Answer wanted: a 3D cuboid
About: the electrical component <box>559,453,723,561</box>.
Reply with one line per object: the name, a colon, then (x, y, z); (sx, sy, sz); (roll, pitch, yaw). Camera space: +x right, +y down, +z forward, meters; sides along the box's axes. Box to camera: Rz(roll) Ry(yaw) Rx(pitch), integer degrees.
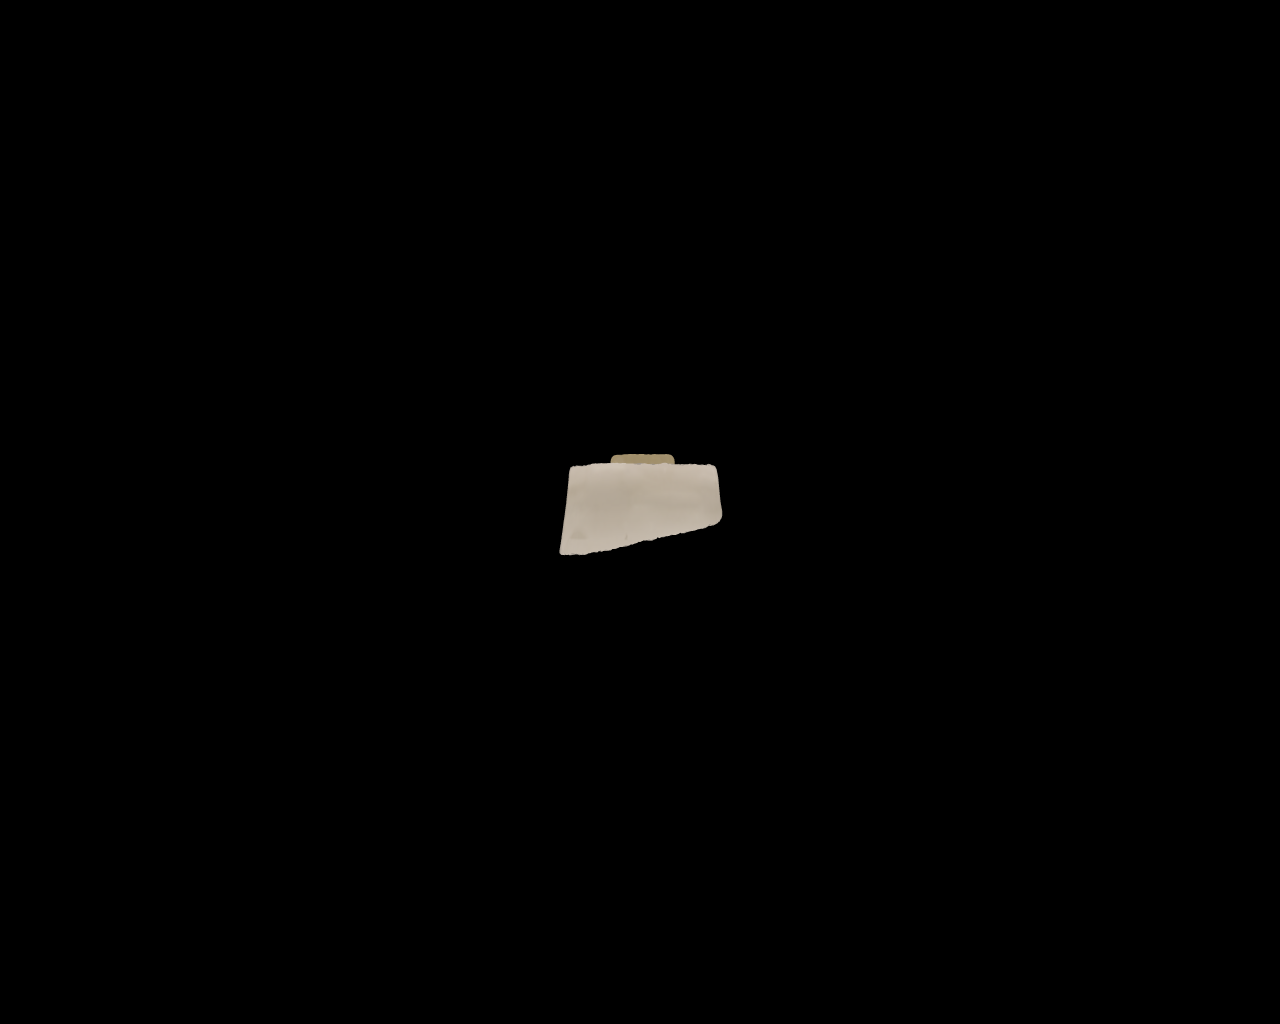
electrical component: (0.001, -0.003, 0.650); (0.099, 0.064, 0.099); (0, -2, 0)
